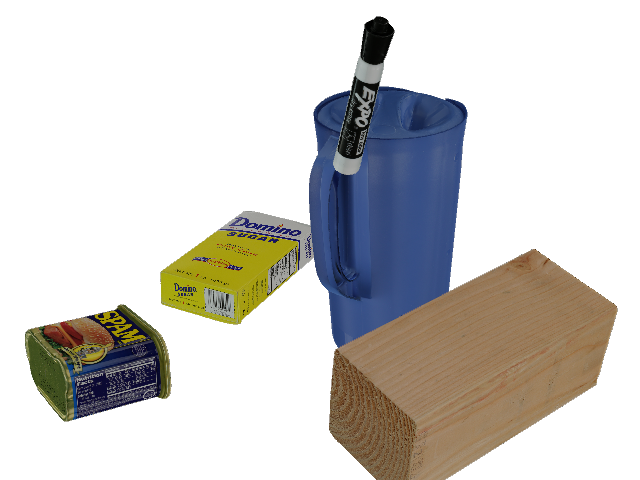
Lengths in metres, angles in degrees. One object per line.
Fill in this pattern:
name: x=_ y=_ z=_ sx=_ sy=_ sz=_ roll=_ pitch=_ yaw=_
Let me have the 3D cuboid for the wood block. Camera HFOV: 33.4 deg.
wood block: x=0.115 y=0.098 z=0.809 sx=0.205 sy=0.090 sz=0.091 roll=-24 pitch=44 yaw=-31

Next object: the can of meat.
can of meat: x=-0.178 y=0.096 z=0.847 sx=0.083 sy=0.057 sz=0.102 roll=-12 pitch=22 yaw=-30

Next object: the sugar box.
sugar box: x=-0.083 y=0.024 z=1.133 sx=0.093 sy=0.048 sz=0.176 roll=14 pitch=31 yaw=21

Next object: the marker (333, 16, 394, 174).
marker: x=0.027 y=-0.092 z=0.691 sx=0.020 sy=0.020 sz=0.121 roll=0 pitch=-43 yaw=-13

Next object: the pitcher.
pitcher: x=0.056 y=-0.007 z=0.968 sx=0.149 sy=0.243 sz=0.145 roll=-5 pitch=27 yaw=-8
